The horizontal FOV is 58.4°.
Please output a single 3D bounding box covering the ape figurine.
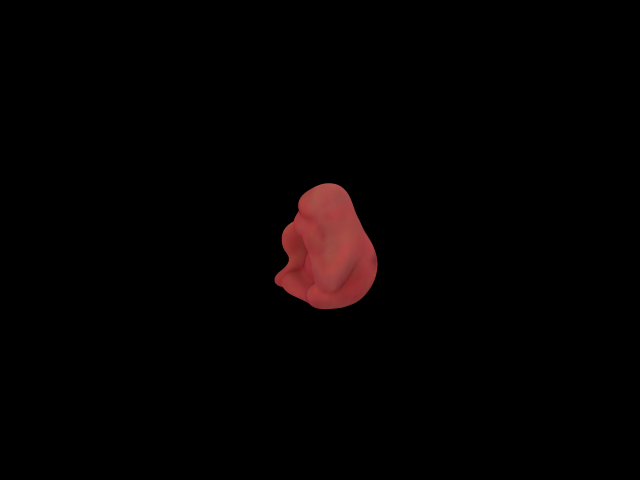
[{"bbox_3d":[0.004,0.001,0.400,0.076,0.092,0.077,-2,36,-2],"label":"ape figurine"}]
